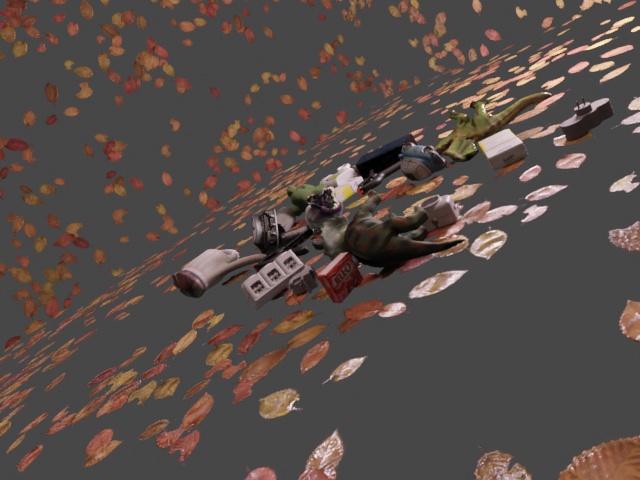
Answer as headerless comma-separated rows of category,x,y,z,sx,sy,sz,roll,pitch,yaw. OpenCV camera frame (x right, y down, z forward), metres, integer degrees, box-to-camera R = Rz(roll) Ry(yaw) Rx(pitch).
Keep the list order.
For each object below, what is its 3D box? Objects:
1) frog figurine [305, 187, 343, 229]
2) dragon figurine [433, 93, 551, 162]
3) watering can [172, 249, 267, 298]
frog figurine,0.005,-0.085,1.694,0.140,0.123,0.156,-50,-12,-34
dragon figurine,0.481,-0.317,1.569,0.407,0.121,0.247,-14,39,51
watering can,-0.349,0.098,1.716,0.347,0.102,0.228,-1,31,43
